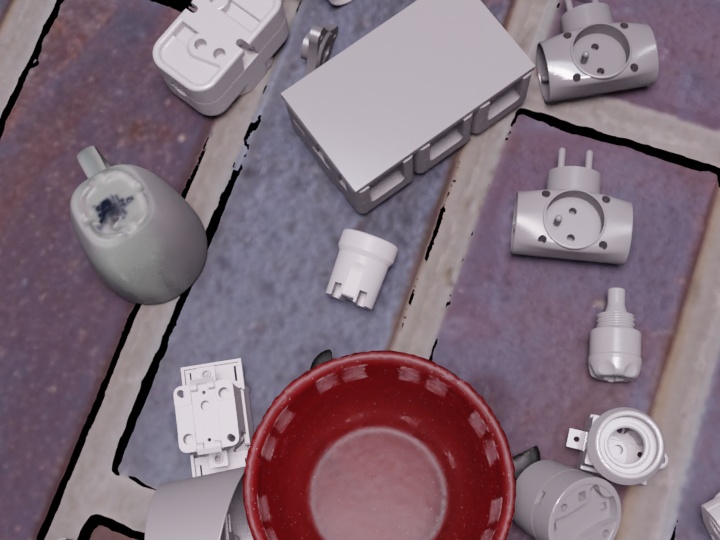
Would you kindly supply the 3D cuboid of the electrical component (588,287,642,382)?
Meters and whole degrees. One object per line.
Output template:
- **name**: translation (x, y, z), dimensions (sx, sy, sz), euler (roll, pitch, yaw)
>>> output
- **electrical component**: translation (0.171, 0.042, 0.719), dimensions (0.035, 0.035, 0.061), euler (4, 73, 4)

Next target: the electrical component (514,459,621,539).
- **electrical component**: translation (0.128, 0.150, 0.677), dimensions (0.055, 0.047, 0.055), euler (-5, 100, -26)

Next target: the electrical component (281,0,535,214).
- **electrical component**: translation (0.034, -0.120, 0.753), dimensions (0.150, 0.061, 0.089), euler (-35, 77, -6)

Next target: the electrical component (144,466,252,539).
- **electrical component**: translation (-0.094, 0.174, 0.669), dimensions (0.064, 0.099, 0.099), euler (-7, 75, 8)

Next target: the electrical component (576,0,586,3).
- **electrical component**: translation (0.094, -0.281, 0.791), dimensions (0.186, 0.060, 0.105), euler (17, 77, 7)

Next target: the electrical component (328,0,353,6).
- **electrical component**: translation (-0.041, -0.229, 0.794), dimensions (0.079, 0.043, 0.077), euler (-34, 76, -5)

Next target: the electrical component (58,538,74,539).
- **electrical component**: translation (-0.199, 0.212, 0.694), dimensions (0.081, 0.042, 0.063), euler (-24, 72, -4)

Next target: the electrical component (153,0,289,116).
- **electrical component**: translation (-0.097, -0.162, 0.772), dimensions (0.054, 0.059, 0.095), euler (37, 81, 11)

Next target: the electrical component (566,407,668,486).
- **electrical component**: translation (0.168, 0.114, 0.689), dimensions (0.066, 0.055, 0.048), euler (13, 77, 6)

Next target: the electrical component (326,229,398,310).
- **electrical component**: translation (0.000, 0.000, 0.737), dimensions (0.040, 0.040, 0.046), euler (19, 84, 8)

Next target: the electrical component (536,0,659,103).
- **electrical component**: translation (0.164, -0.163, 0.765), dimensions (0.077, 0.044, 0.079), euler (-10, 76, 1)

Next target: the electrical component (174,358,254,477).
- **electrical component**: translation (-0.096, 0.099, 0.704), dimensions (0.042, 0.064, 0.081), euler (-10, 76, 2)

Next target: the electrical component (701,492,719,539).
- **electrical component**: translation (0.251, 0.166, 0.660), dimensions (0.051, 0.080, 0.080), euler (-29, 76, 2)

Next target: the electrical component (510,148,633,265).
- **electrical component**: translation (0.146, -0.046, 0.737), dimensions (0.077, 0.044, 0.079), euler (6, 76, 5)
